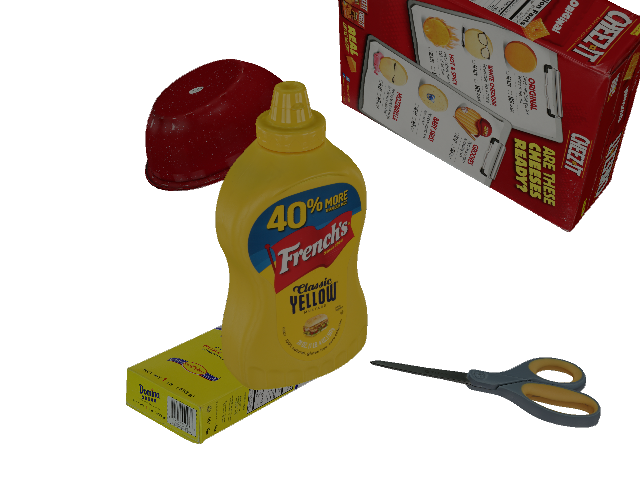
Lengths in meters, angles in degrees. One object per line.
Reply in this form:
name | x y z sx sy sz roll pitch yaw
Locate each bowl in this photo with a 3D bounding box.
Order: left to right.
bowl | -0.098 -0.114 0.956 0.162 0.055 0.162 -20 33 13

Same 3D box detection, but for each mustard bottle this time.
mustard bottle | -0.017 -0.005 0.654 0.096 0.192 0.058 -16 33 -25

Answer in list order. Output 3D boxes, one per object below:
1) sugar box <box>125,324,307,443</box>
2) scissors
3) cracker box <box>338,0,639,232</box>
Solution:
sugar box | -0.084 0.121 0.988 0.093 0.048 0.175 22 30 32
scissors | 0.153 0.118 0.959 0.202 0.016 0.096 17 29 16
cracker box | 0.114 -0.124 0.760 0.214 0.072 0.164 32 -28 23
